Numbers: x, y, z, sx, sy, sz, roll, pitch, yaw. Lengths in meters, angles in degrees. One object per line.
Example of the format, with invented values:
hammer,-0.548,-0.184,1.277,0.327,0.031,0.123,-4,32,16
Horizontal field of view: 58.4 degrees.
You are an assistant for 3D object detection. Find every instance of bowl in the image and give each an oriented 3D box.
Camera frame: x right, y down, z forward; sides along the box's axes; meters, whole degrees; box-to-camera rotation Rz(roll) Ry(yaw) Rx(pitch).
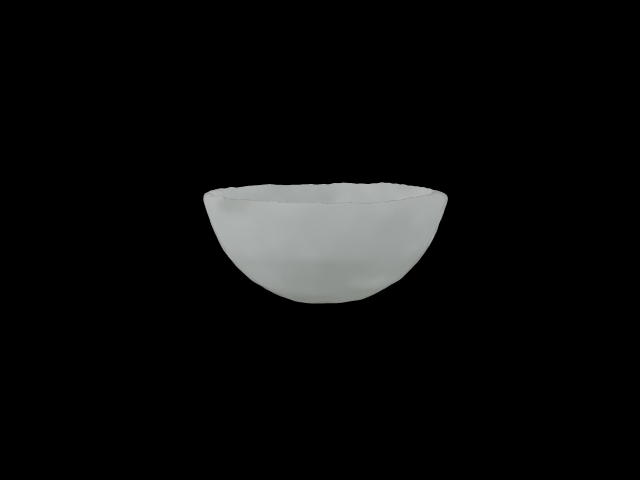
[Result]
bowl,0.004,0.001,0.400,0.167,0.075,0.167,0,10,0
